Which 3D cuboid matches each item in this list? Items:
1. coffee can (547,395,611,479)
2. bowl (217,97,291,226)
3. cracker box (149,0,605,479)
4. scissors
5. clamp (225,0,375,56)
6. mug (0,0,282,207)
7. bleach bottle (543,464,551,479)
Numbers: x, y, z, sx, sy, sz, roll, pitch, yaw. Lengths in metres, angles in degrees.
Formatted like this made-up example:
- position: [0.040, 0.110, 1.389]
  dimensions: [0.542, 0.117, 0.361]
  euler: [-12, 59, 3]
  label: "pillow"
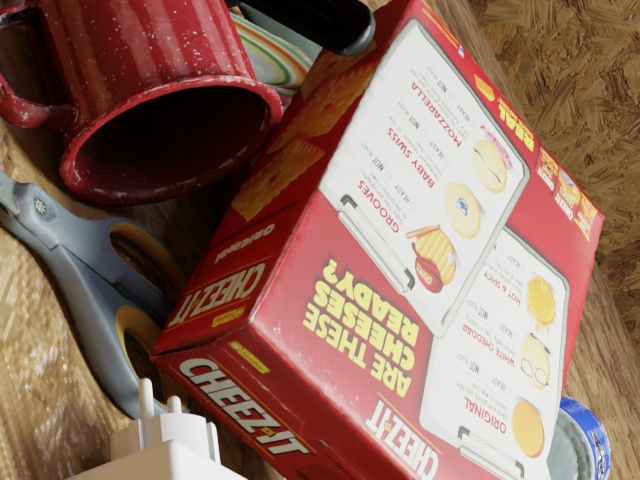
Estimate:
- position: [0.168, 0.171, 0.830]
  dimensions: [0.140, 0.103, 0.103]
  euler: [18, 51, -69]
  label: "coffee can"
- position: [-0.004, 0.001, 0.574]
  dimensions: [0.162, 0.055, 0.162]
  euler: [39, 30, -28]
  label: "bowl"
- position: [0.040, 0.016, 0.480]
  dimensions: [0.164, 0.072, 0.213]
  euler: [45, 47, -22]
  label: "cracker box"
- position: [-0.097, 0.009, 0.380]
  dimensions: [0.201, 0.016, 0.096]
  euler: [37, 34, -58]
  label: "scissors"
- position: [-0.057, -0.143, 0.521]
  dimensions: [0.164, 0.036, 0.210]
  euler: [38, 0, -13]
  label: "clamp"
- position: [-0.082, -0.070, 0.432]
  dimensions: [0.117, 0.093, 0.081]
  euler: [-8, 66, -35]
  label: "mug"
- position: [0.107, 0.144, 0.691]
  dimensions: [0.068, 0.103, 0.251]
  euler: [-40, 112, -31]
  label: "bleach bottle"
